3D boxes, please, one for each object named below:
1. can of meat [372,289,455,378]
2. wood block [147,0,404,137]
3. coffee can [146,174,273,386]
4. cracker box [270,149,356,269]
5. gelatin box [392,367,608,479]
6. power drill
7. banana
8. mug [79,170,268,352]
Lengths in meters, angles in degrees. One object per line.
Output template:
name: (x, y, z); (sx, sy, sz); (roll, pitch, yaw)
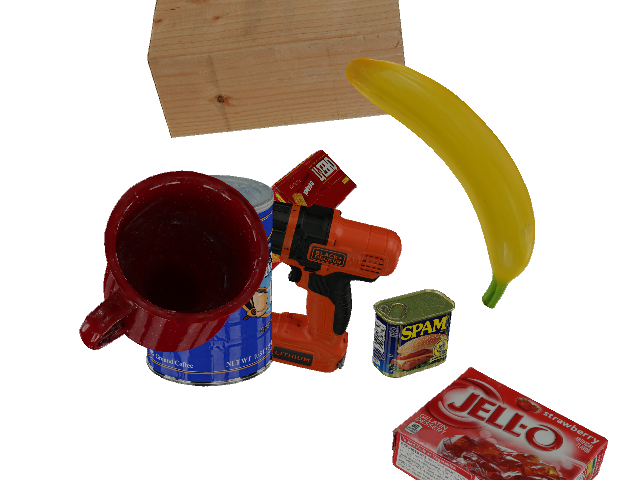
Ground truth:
can of meat: (0.115, 0.117, 1.342); (0.101, 0.084, 0.058); (-12, 30, -28)
wood block: (-0.033, -0.158, 0.907); (0.206, 0.090, 0.091); (-5, -43, 5)
coffee can: (-0.088, 0.029, 0.839); (0.103, 0.140, 0.103); (1, 19, -1)
cracker box: (-0.073, 0.001, 1.242); (0.214, 0.072, 0.164); (-42, 3, 27)
gelatin box: (0.094, 0.111, 0.565); (0.089, 0.030, 0.073); (27, 39, 32)
power drill: (-0.026, 0.043, 1.057); (0.184, 0.188, 0.057); (14, 44, 1)
banana: (0.092, -0.050, 0.722); (0.070, 0.198, 0.037); (-30, 1, 17)
mug: (-0.093, 0.025, 0.629); (0.117, 0.093, 0.082); (-42, -6, -27)
